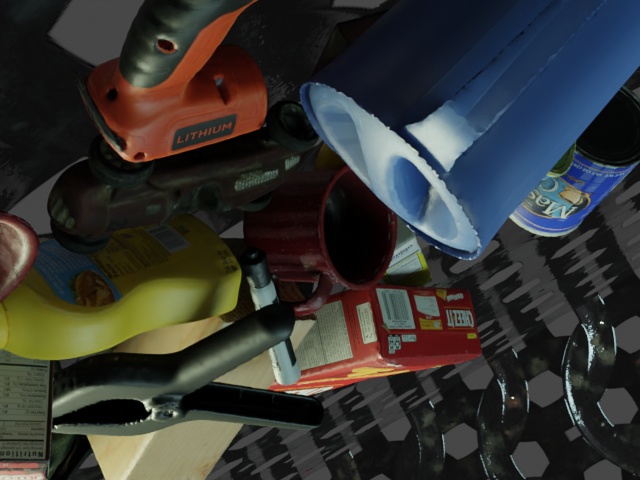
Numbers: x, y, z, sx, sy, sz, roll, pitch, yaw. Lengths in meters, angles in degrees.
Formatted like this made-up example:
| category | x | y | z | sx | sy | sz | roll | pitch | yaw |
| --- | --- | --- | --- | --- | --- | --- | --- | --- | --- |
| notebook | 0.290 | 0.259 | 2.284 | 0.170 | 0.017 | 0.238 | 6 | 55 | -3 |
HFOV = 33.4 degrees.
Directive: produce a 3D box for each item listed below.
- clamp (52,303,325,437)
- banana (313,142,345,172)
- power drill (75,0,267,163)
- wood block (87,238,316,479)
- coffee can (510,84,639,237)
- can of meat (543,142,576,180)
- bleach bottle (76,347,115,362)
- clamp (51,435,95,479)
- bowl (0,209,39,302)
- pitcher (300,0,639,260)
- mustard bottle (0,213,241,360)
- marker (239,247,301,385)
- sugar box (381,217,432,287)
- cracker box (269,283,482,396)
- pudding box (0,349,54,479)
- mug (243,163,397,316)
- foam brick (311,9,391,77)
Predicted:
| category | x | y | z | sx | sy | sz | roll | pitch | yaw |
| --- | --- | --- | --- | --- | --- | --- | --- | --- | --- |
| clamp | -0.099 | 0.108 | 0.743 | 0.210 | 0.036 | 0.164 | -12 | 146 | 9 |
| banana | 0.065 | -0.101 | 0.780 | 0.198 | 0.037 | 0.069 | -36 | 163 | 17 |
| power drill | -0.030 | -0.123 | 0.520 | 0.184 | 0.057 | 0.188 | -18 | 157 | -37 |
| wood block | -0.103 | 0.101 | 0.849 | 0.090 | 0.090 | 0.206 | 1 | 134 | -42 |
| coffee can | 0.244 | -0.080 | 1.040 | 0.102 | 0.103 | 0.140 | -23 | 162 | -25 |
| can of meat | 0.132 | -0.079 | 0.814 | 0.102 | 0.057 | 0.084 | 26 | 162 | -24 |
| bleach bottle | -0.151 | 0.117 | 0.997 | 0.102 | 0.068 | 0.250 | -34 | 161 | 3 |
| clamp | -0.218 | 0.173 | 1.026 | 0.120 | 0.039 | 0.171 | -60 | 176 | 26 |
| bowl | -0.232 | 0.011 | 0.551 | 0.162 | 0.055 | 0.162 | -28 | 163 | -9 |
| pitcher | 0.117 | -0.116 | 0.586 | 0.242 | 0.149 | 0.145 | -46 | 138 | -9 |
| mustard bottle | -0.152 | 0.033 | 0.688 | 0.191 | 0.096 | 0.058 | -16 | 131 | -39 |
| marker | -0.035 | 0.054 | 0.754 | 0.020 | 0.020 | 0.121 | -26 | 128 | -16 |
| sugar box | 0.051 | -0.009 | 0.925 | 0.048 | 0.093 | 0.176 | -33 | 163 | 4 |
| cracker box | 0.012 | 0.098 | 0.966 | 0.214 | 0.072 | 0.163 | -19 | 165 | 35 |
| pudding box | -0.217 | 0.097 | 0.684 | 0.090 | 0.113 | 0.039 | 5 | 148 | -16 |
| mug | -0.005 | 0.001 | 0.783 | 0.082 | 0.117 | 0.093 | -1 | 155 | 39 |
| foam brick | 0.031 | -0.103 | 0.689 | 0.051 | 0.053 | 0.078 | -22 | 160 | -28 |
